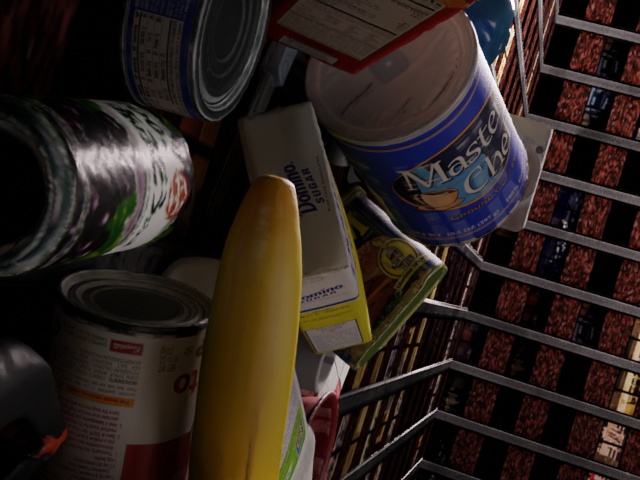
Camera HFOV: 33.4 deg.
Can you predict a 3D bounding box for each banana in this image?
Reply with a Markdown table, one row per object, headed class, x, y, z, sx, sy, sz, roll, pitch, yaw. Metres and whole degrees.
| class | x | y | z | sx | sy | sz | roll | pitch | yaw |
| --- | --- | --- | --- | --- | --- | --- | --- | --- | --- |
| banana | -0.033 | 0.070 | 0.434 | 0.069 | 0.037 | 0.198 | -96 | -168 | -52 |

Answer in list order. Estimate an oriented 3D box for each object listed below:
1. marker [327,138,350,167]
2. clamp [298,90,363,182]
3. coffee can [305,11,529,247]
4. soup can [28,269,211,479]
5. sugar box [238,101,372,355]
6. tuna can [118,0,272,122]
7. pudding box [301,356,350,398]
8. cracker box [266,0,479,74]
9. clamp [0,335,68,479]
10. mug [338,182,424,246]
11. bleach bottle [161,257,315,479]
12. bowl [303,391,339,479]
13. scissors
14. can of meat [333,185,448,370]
| class | x | y | z | sx | sy | sz | roll | pitch | yaw |
| --- | --- | --- | --- | --- | --- | --- | --- | --- | --- |
| marker | 0.026 | -0.114 | 0.784 | 0.020 | 0.020 | 0.121 | -38 | 143 | -68 |
| clamp | 0.021 | -0.127 | 0.703 | 0.164 | 0.036 | 0.210 | -25 | 128 | -63 |
| coffee can | 0.064 | -0.071 | 0.658 | 0.140 | 0.103 | 0.102 | 49 | 58 | -55 |
| soup can | -0.085 | 0.070 | 0.446 | 0.068 | 0.068 | 0.102 | -34 | 139 | -70 |
| sugar box | -0.004 | 0.001 | 0.604 | 0.176 | 0.048 | 0.093 | 77 | 0 | -72 |
| tuna can | -0.050 | -0.094 | 0.453 | 0.086 | 0.034 | 0.086 | 17 | 90 | -77 |
| pudding box | 0.001 | 0.102 | 0.912 | 0.090 | 0.039 | 0.113 | 82 | 26 | -58 |
| cracker box | 0.042 | -0.178 | 0.475 | 0.214 | 0.072 | 0.164 | 174 | -65 | -75 |
| clamp | -0.130 | 0.075 | 0.329 | 0.120 | 0.039 | 0.171 | -55 | 166 | -6 |
| mug | 0.043 | 0.004 | 0.825 | 0.117 | 0.093 | 0.081 | -36 | -150 | 56 |
| bleach bottle | -0.046 | 0.116 | 0.610 | 0.251 | 0.068 | 0.102 | 76 | 32 | -55 |
| bowl | -0.038 | 0.184 | 0.811 | 0.162 | 0.055 | 0.162 | 17 | 90 | -77 |
| scissors | -0.023 | -0.114 | 0.585 | 0.096 | 0.016 | 0.201 | 88 | 23 | -51 |
| can of meat | 0.026 | 0.028 | 0.743 | 0.102 | 0.084 | 0.057 | -49 | 167 | 1 |
